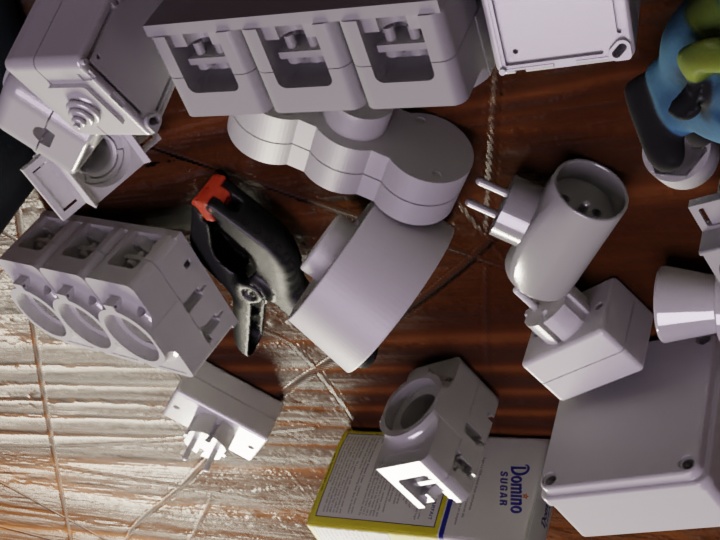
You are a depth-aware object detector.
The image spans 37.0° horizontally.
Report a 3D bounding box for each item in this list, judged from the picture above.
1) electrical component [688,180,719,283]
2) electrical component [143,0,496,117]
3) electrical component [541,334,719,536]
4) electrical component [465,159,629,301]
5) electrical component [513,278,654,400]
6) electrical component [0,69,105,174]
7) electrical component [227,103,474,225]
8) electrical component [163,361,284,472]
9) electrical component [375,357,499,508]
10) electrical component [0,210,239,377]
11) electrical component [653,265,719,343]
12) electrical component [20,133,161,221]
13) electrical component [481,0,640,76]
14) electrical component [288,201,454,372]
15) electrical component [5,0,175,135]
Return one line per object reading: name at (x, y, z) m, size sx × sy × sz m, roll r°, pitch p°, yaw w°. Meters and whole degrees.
electrical component at (0.235, -0.028, 0.520) m, size 0.121 × 0.063 × 0.078 m, roll -15°, pitch 127°, yaw 38°
electrical component at (-0.012, -0.121, 0.520) m, size 0.150 × 0.089 × 0.061 m, roll 2°, pitch 136°, yaw 26°
electrical component at (0.177, 0.101, 0.660) m, size 0.109 × 0.108 × 0.056 m, roll -17°, pitch 128°, yaw 39°
electrical component at (0.098, -0.029, 0.605) m, size 0.079 × 0.043 × 0.077 m, roll 24°, pitch 141°, yaw 2°
electrical component at (0.126, 0.031, 0.655) m, size 0.077 × 0.047 × 0.066 m, roll 41°, pitch 136°, yaw -17°
electrical component at (-0.159, -0.110, 0.604) m, size 0.059 × 0.095 × 0.054 m, roll 33°, pitch 142°, yaw -10°
electrical component at (-0.003, -0.083, 0.588) m, size 0.138 × 0.052 × 0.073 m, roll 23°, pitch 141°, yaw 2°
electrical component at (-0.118, 0.126, 0.865) m, size 0.083 × 0.075 × 0.047 m, roll 29°, pitch 141°, yaw -6°
electrical component at (0.052, 0.110, 0.749) m, size 0.050 × 0.089 × 0.055 m, roll -20°, pitch 123°, yaw 41°
electrical component at (-0.175, 0.017, 0.758) m, size 0.150 × 0.061 × 0.089 m, roll 9°, pitch 140°, yaw 38°
electrical component at (0.198, 0.019, 0.607) m, size 0.055 × 0.045 × 0.045 m, roll -1°, pitch 135°, yaw 28°
electrical component at (-0.171, -0.074, 0.670) m, size 0.064 × 0.081 × 0.042 m, roll 23°, pitch 151°, yaw 52°
electrical component at (0.085, -0.143, 0.470) m, size 0.062 × 0.061 × 0.096 m, roll -4°, pitch 128°, yaw 21°
electrical component at (0.000, 0.000, 0.642) m, size 0.060 × 0.108 × 0.108 m, roll 36°, pitch 140°, yaw -4°
electrical component at (-0.130, -0.111, 0.536) m, size 0.061 × 0.096 × 0.061 m, roll 5°, pitch 155°, yaw 31°
